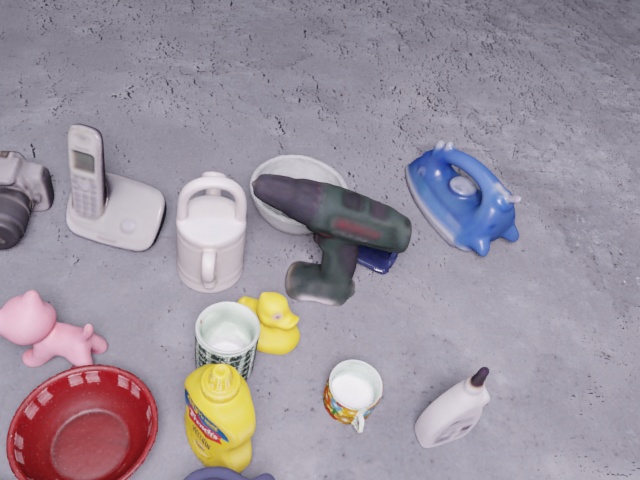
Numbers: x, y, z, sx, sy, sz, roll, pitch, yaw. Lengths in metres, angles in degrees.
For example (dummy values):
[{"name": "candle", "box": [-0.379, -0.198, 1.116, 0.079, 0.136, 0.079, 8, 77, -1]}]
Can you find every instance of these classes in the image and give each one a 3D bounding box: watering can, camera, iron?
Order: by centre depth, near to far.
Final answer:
[{"name": "watering can", "box": [-0.159, -0.025, 0.829, 0.101, 0.194, 0.172, -15, 54, -24]}, {"name": "camera", "box": [-0.485, -0.061, 0.849, 0.143, 0.101, 0.136, 1, 49, -12]}, {"name": "iron", "box": [0.250, -0.098, 1.024, 0.119, 0.141, 0.257, -22, 57, -28]}]

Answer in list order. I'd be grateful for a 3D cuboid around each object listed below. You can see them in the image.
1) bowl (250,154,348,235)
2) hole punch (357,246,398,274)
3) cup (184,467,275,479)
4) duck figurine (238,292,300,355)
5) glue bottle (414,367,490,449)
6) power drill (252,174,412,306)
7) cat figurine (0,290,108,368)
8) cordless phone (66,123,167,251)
[{"name": "bowl", "box": [-0.038, -0.065, 0.973, 0.167, 0.075, 0.167, 7, 48, -7]}, {"name": "hole punch", "box": [0.092, -0.017, 0.950, 0.108, 0.091, 0.101, 28, 49, 12]}, {"name": "cup", "box": [-0.104, 0.299, 0.621, 0.118, 0.095, 0.091, -22, 57, -28]}, {"name": "duck figurine", "box": [-0.073, 0.105, 0.807, 0.104, 0.086, 0.078, 30, 49, 14]}, {"name": "glue bottle", "box": [0.176, 0.205, 0.716, 0.078, 0.173, 0.037, -9, 51, -20]}, {"name": "power drill", "box": [0.008, 0.003, 0.833, 0.229, 0.208, 0.075, 8, 48, -5]}, {"name": "cat figurine", "box": [-0.342, 0.111, 0.718, 0.128, 0.118, 0.067, 12, 47, -2]}, {"name": "cordless phone", "box": [-0.305, -0.078, 0.848, 0.147, 0.185, 0.094, 14, 47, 0]}]
